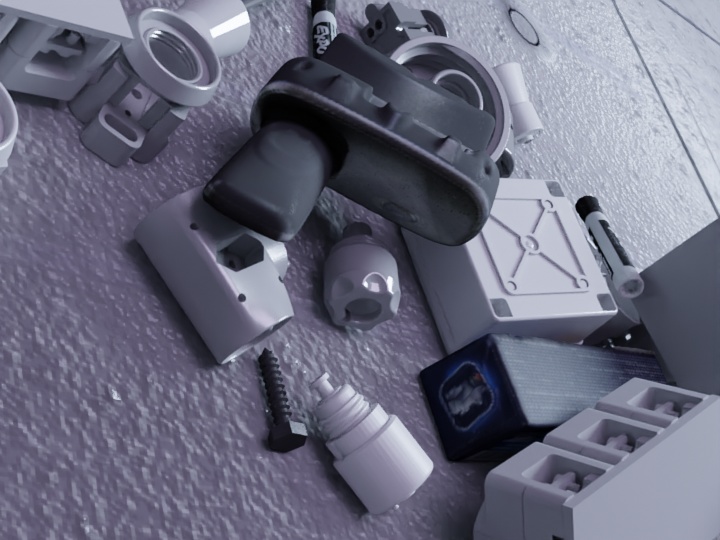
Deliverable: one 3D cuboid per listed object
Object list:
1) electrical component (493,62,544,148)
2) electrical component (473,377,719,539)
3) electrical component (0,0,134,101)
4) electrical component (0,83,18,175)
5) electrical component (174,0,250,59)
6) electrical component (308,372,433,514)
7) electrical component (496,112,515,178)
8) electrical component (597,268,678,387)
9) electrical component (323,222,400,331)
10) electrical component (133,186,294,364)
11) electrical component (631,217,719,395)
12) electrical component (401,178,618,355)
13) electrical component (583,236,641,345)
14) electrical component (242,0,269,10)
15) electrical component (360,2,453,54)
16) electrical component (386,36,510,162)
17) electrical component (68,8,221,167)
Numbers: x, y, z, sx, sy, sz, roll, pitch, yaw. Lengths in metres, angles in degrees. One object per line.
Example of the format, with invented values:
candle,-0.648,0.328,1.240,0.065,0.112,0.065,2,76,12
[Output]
electrical component,0.127,-0.136,0.905,0.044,0.044,0.065,-6,69,-53
electrical component,0.134,0.128,0.589,0.150,0.062,0.089,-22,114,-42
electrical component,-0.196,-0.177,0.521,0.105,0.060,0.186,4,56,-50
electrical component,-0.175,-0.052,0.432,0.078,0.057,0.058,-17,73,-56
electrical component,-0.098,-0.135,0.624,0.044,0.044,0.065,49,38,-6
electrical component,0.002,0.085,0.539,0.078,0.040,0.040,52,33,-2
electrical component,0.089,-0.094,0.805,0.055,0.055,0.047,28,44,-33
electrical component,0.254,0.093,0.828,0.105,0.060,0.186,10,52,-47
electrical component,0.000,0.000,0.615,0.043,0.043,0.062,30,38,-31
electrical component,-0.062,-0.002,0.538,0.077,0.043,0.079,56,32,5
electrical component,0.277,0.061,0.731,0.060,0.105,0.186,-3,61,-44
electrical component,0.096,-0.003,0.701,0.109,0.056,0.108,-1,60,-33
electrical component,0.159,0.008,0.787,0.099,0.064,0.099,32,38,-29
electrical component,-0.074,-0.222,0.719,0.078,0.057,0.113,50,33,-5
electrical component,0.039,-0.176,0.829,0.055,0.048,0.066,-12,69,-47
electrical component,0.050,-0.103,0.717,0.108,0.060,0.108,7,74,-24
electrical component,-0.109,-0.098,0.557,0.058,0.057,0.078,37,36,-23
